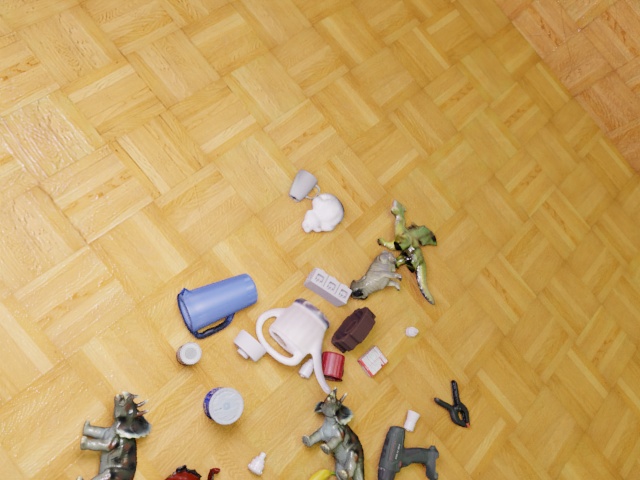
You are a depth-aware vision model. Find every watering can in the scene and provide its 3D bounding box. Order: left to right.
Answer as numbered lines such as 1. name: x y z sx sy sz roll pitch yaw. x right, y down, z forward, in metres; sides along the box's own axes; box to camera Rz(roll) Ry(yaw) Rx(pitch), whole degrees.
1. watering can: -0.048 0.332 1.711 0.350 0.101 0.228 35 62 20

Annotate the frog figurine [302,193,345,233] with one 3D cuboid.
1. frog figurine: 0.006 -0.095 1.893 0.161 0.122 0.136 -24 103 -36

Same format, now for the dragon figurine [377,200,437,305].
1. dragon figurine: 0.380 0.029 2.004 0.246 0.120 0.411 -33 88 -34
